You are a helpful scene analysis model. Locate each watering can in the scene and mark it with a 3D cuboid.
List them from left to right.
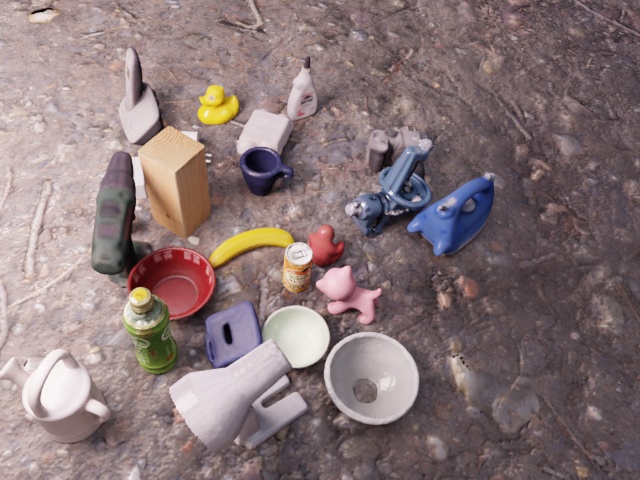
[{"bbox_3d":[-0.409,0.235,0.883,0.173,0.194,0.101,2,54,-6],"label":"watering can"}]

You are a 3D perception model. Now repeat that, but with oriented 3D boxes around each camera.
[{"bbox_3d":[0.188,-0.192,1.326,0.143,0.101,0.136,1,54,-6],"label":"camera"}]

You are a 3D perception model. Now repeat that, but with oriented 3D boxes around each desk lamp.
[{"bbox_3d":[-0.121,0.247,0.900,0.204,0.213,0.117,-29,63,-25],"label":"desk lamp"}]

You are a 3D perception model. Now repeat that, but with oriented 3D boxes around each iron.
[{"bbox_3d":[0.314,-0.081,1.238,0.259,0.141,0.118,-35,65,-27],"label":"iron"}]

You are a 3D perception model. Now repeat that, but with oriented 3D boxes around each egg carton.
[{"bbox_3d":[-0.128,-0.242,1.339,0.107,0.069,0.150,15,54,4],"label":"egg carton"}]

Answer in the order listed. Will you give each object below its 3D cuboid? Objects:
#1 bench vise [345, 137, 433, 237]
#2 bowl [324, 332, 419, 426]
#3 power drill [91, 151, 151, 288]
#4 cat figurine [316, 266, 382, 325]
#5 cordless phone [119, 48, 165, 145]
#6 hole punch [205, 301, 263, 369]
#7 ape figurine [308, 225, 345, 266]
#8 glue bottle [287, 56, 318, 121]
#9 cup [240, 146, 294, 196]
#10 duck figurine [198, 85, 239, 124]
[{"bbox_3d":[0.159,-0.103,1.184,0.121,0.220,0.208,39,59,19],"label":"bench vise"},{"bbox_3d":[0.086,0.252,1.010,0.167,0.075,0.167,4,54,-5],"label":"bowl"},{"bbox_3d":[-0.368,-0.018,1.061,0.075,0.208,0.229,0,54,-7],"label":"power drill"},{"bbox_3d":[0.057,0.096,1.091,0.127,0.118,0.067,14,54,3],"label":"cat figurine"},{"bbox_3d":[-0.409,-0.321,1.288,0.094,0.185,0.147,-19,59,-19],"label":"cordless phone"},{"bbox_3d":[-0.155,0.177,1.022,0.101,0.091,0.108,-10,56,-14],"label":"hole punch"},{"bbox_3d":[0.011,0.004,1.167,0.077,0.092,0.076,33,57,16],"label":"ape figurine"},{"bbox_3d":[-0.038,-0.368,1.378,0.078,0.173,0.037,-30,63,-25],"label":"glue bottle"},{"bbox_3d":[-0.116,-0.140,1.252,0.117,0.095,0.092,14,54,3],"label":"cup"},{"bbox_3d":[-0.246,-0.335,1.381,0.105,0.086,0.077,-23,60,-22],"label":"duck figurine"}]
